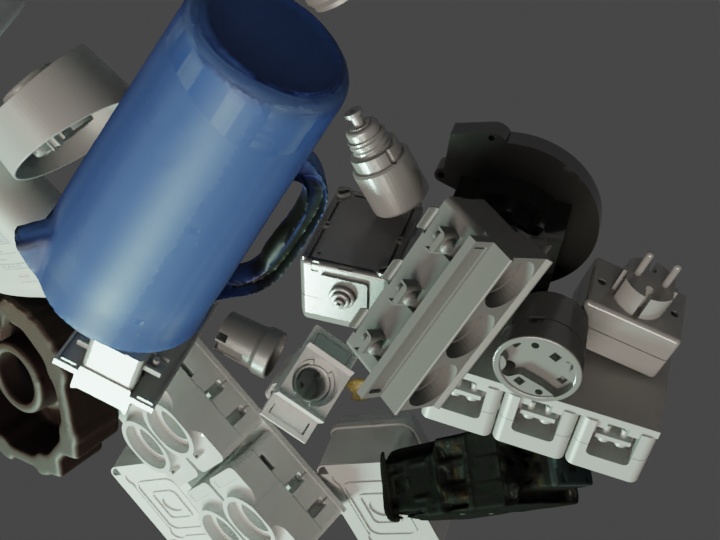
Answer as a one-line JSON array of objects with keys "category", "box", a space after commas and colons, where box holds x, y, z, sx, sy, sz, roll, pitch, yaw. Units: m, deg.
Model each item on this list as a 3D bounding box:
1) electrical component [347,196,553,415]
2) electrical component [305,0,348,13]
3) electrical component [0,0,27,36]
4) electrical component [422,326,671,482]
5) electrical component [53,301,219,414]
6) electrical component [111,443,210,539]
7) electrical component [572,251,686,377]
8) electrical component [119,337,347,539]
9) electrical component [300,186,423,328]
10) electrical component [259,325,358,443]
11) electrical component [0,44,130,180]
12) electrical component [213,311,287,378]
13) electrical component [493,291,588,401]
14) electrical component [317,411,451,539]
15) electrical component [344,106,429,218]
[{"category": "electrical component", "box": [0.049, 0.020, 0.642, 0.063, 0.079, 0.121, 50, 120, 30]}, {"category": "electrical component", "box": [-0.023, -0.180, 0.604, 0.045, 0.045, 0.055, -17, 121, 33]}, {"category": "electrical component", "box": [-0.264, -0.191, 0.683, 0.108, 0.060, 0.108, 12, 133, 13]}, {"category": "electrical component", "box": [0.127, 0.076, 0.733, 0.150, 0.089, 0.061, 17, 133, 9]}, {"category": "electrical component", "box": [-0.160, 0.037, 0.798, 0.079, 0.121, 0.063, 28, 131, -2]}, {"category": "electrical component", "box": [-0.159, 0.192, 0.977, 0.078, 0.057, 0.113, -12, 123, 31]}, {"category": "electrical component", "box": [0.179, 0.018, 0.691, 0.066, 0.047, 0.076, 24, 134, 2]}, {"category": "electrical component", "box": [-0.113, 0.156, 0.879, 0.186, 0.060, 0.105, 49, 143, -2]}, {"category": "electrical component", "box": [0.000, 0.000, 0.716, 0.062, 0.096, 0.061, 12, 133, 12]}, {"category": "electrical component", "box": [-0.041, 0.088, 0.827, 0.042, 0.081, 0.064, 36, 162, -9]}, {"category": "electrical component", "box": [-0.199, -0.101, 0.713, 0.099, 0.099, 0.064, -30, 107, 39]}, {"category": "electrical component", "box": [-0.086, 0.057, 0.843, 0.046, 0.040, 0.040, 25, 134, 8]}, {"category": "electrical component", "box": [0.115, 0.047, 0.674, 0.055, 0.047, 0.055, 12, 133, 13]}, {"category": "electrical component", "box": [0.025, 0.175, 0.886, 0.078, 0.057, 0.113, -9, 125, 29]}, {"category": "electrical component", "box": [0.013, -0.069, 0.688, 0.040, 0.040, 0.078, -13, 123, 31]}]
